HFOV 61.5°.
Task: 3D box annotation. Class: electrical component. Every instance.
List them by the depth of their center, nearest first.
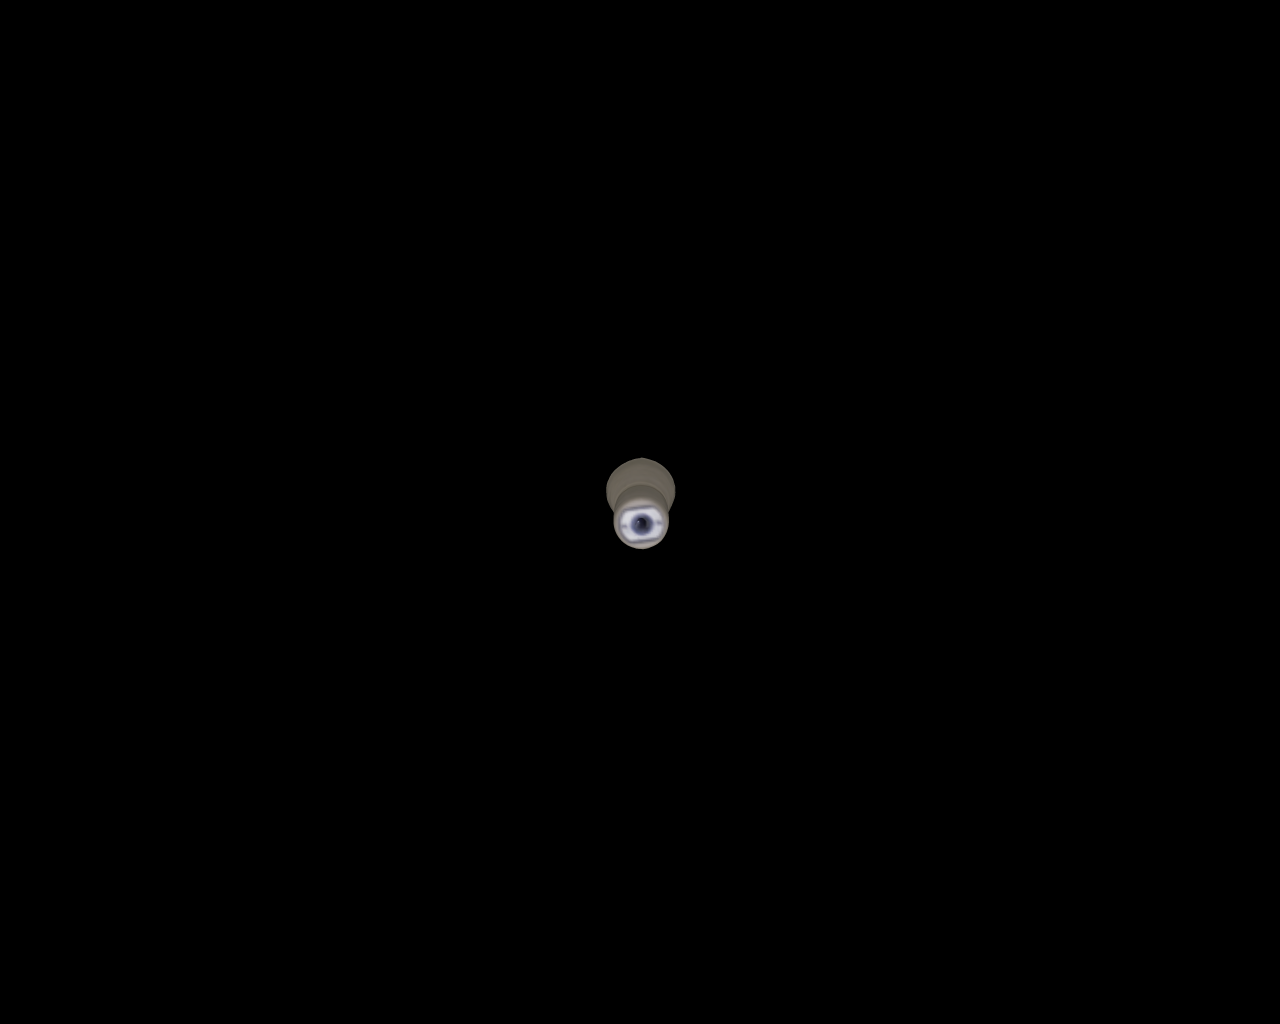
[{"bbox_3d":[0.001,-0.003,0.650,0.044,0.044,0.065,0,20,0],"label":"electrical component"}]
